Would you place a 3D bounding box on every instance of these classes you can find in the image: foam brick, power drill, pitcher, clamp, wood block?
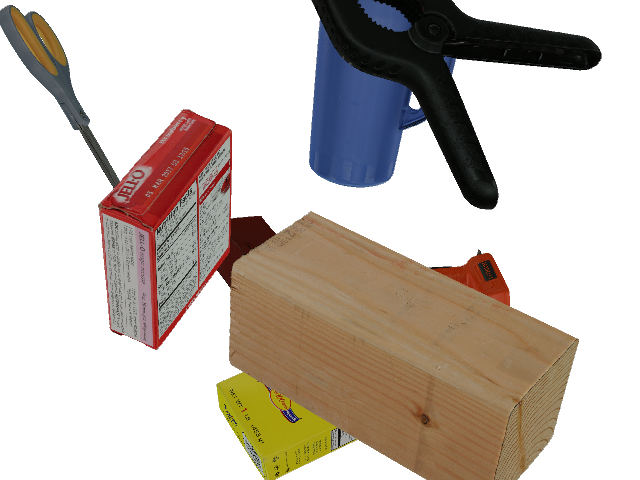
[{"bbox_3d":[-0.071,0.016,1.070,0.052,0.051,0.078,-5,29,-25],"label":"foam brick"},{"bbox_3d":[0.113,0.068,1.200,0.187,0.057,0.184,-3,28,-3],"label":"power drill"},{"bbox_3d":[0.063,-0.189,1.288,0.144,0.243,0.149,-4,28,-23],"label":"pitcher"},{"bbox_3d":[0.071,-0.123,0.716,0.210,0.164,0.036,30,-30,3],"label":"clamp"},{"bbox_3d":[0.047,0.073,0.694,0.206,0.091,0.090,27,40,28],"label":"wood block"}]

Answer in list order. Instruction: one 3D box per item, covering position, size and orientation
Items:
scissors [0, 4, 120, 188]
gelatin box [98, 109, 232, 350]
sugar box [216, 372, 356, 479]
[{"bbox_3d":[-0.215,-0.121,0.939,0.016,0.201,0.096,-27,26,10],"label":"scissors"},{"bbox_3d":[-0.071,-0.005,0.498,0.030,0.089,0.073,21,49,14],"label":"gelatin box"},{"bbox_3d":[0.008,0.131,0.929,0.176,0.048,0.093,-25,50,-18],"label":"sugar box"}]
